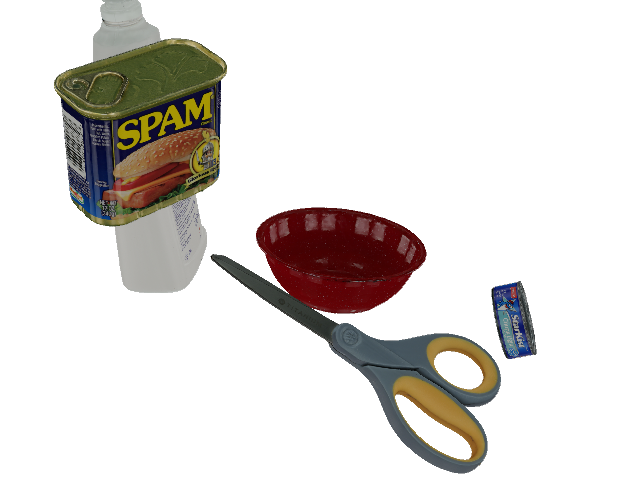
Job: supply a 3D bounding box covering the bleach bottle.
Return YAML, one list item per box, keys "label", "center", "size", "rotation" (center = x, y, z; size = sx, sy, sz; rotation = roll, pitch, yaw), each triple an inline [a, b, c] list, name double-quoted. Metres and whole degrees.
- label: "bleach bottle"
  center: [-0.144, -0.084, 0.879]
  size: [0.068, 0.251, 0.102]
  rotation: [0, 33, 6]

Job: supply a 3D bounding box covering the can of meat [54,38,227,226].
- label: "can of meat"
  center: [-0.108, -0.066, 0.658]
  size: [0.101, 0.084, 0.058]
  rotation: [-26, 48, -33]

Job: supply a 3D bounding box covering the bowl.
- label: "bowl"
  center: [0.017, 0.024, 1.013]
  size: [0.162, 0.055, 0.162]
  rotation: [5, 24, -3]

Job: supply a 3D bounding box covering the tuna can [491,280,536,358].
- label: "tuna can"
  center: [0.220, 0.091, 1.216]
  size: [0.034, 0.086, 0.086]
  rotation: [-13, -3, 14]

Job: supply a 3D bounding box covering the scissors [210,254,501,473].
- label: "scissors"
  center: [0.033, 0.056, 0.658]
  size: [0.096, 0.202, 0.016]
  rotation: [-39, -10, -37]
